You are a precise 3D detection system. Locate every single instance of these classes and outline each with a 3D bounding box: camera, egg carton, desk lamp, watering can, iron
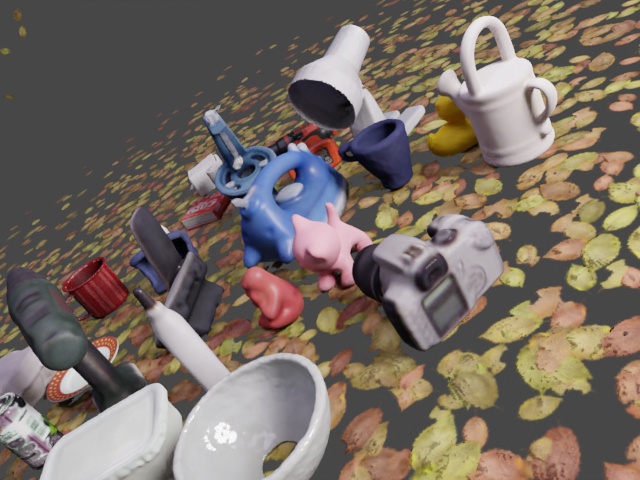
[{"bbox_3d":[0.104,0.028,0.638,0.143,0.101,0.136,-42,30,-17],"label":"camera"},{"bbox_3d":[-0.492,0.238,0.924,0.107,0.069,0.150,-19,31,22],"label":"egg carton"},{"bbox_3d":[0.062,-0.248,0.996,0.117,0.214,0.203,-1,41,43],"label":"desk lamp"},{"bbox_3d":[0.234,-0.204,0.778,0.172,0.194,0.101,-6,38,39],"label":"watering can"},{"bbox_3d":[-0.044,-0.076,0.904,0.118,0.142,0.259,-8,36,37],"label":"iron"}]

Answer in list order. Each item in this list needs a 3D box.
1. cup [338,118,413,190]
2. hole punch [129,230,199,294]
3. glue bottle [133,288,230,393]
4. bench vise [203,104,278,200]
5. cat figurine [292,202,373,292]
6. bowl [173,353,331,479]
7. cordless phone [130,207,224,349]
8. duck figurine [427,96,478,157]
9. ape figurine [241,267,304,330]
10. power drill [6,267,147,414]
[{"bbox_3d":[0.093,-0.124,0.895,0.117,0.095,0.092,-13,33,31],"label":"cup"},{"bbox_3d":[-0.281,0.027,1.028,0.109,0.091,0.101,-34,28,-5],"label":"hole punch"},{"bbox_3d":[-0.166,0.119,0.682,0.037,0.173,0.077,-42,30,-19],"label":"glue bottle"},{"bbox_3d":[-0.161,-0.143,1.043,0.122,0.220,0.206,-43,30,-20],"label":"bench vise"},{"bbox_3d":[0.007,0.003,0.755,0.067,0.118,0.128,-13,33,31],"label":"cat figurine"},{"bbox_3d":[-0.053,0.196,0.554,0.167,0.075,0.167,-24,29,15],"label":"bowl"},{"bbox_3d":[-0.233,0.054,0.838,0.094,0.185,0.147,-24,29,14],"label":"cordless phone"},{"bbox_3d":[0.207,-0.188,0.894,0.104,0.086,0.077,-34,28,-4],"label":"duck figurine"},{"bbox_3d":[-0.069,0.072,0.747,0.076,0.092,0.077,-27,29,9],"label":"ape figurine"},{"bbox_3d":[-0.338,0.140,0.779,0.076,0.209,0.228,-42,30,-19],"label":"power drill"}]
